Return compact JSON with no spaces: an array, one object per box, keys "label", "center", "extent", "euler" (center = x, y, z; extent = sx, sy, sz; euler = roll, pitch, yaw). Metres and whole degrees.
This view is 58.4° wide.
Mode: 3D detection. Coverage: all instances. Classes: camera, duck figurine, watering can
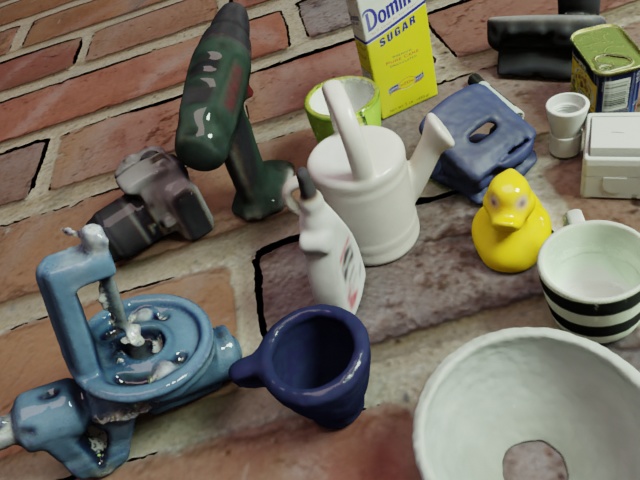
[{"label":"camera","center":[-0.227,-0.047,0.717],"extent":[0.137,0.101,0.142],"euler":[-35,46,-16]},{"label":"duck figurine","center":[0.187,-0.032,0.564],"extent":[0.077,0.086,0.104],"euler":[3,48,23]},{"label":"watering can","center":[0.046,-0.077,0.581],"extent":[0.173,0.194,0.100],"euler":[-32,45,-12]}]

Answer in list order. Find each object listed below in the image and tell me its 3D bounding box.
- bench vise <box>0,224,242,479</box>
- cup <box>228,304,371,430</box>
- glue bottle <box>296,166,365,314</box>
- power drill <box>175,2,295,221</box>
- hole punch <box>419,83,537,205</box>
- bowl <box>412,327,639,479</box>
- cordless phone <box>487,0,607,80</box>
[{"label":"bench vise","center":[-0.181,0.101,0.467],"extent":[0.121,0.220,0.208],"euler":[27,60,38]},{"label":"cup","center":[-0.009,0.119,0.478],"extent":[0.117,0.095,0.091],"euler":[-14,44,6]},{"label":"glue bottle","center":[0.005,0.002,0.533],"extent":[0.037,0.173,0.078],"euler":[-1,47,19]},{"label":"power drill","center":[-0.098,-0.139,0.683],"extent":[0.075,0.209,0.229],"euler":[-5,45,15]},{"label":"hole punch","center":[0.179,-0.111,0.642],"extent":[0.109,0.091,0.100],"euler":[-37,46,-17]},{"label":"bowl","center":[0.153,0.149,0.405],"extent":[0.167,0.075,0.167],"euler":[-10,44,10]},{"label":"cordless phone","center":[0.288,-0.307,0.729],"extent":[0.147,0.185,0.094],"euler":[8,50,27]}]
